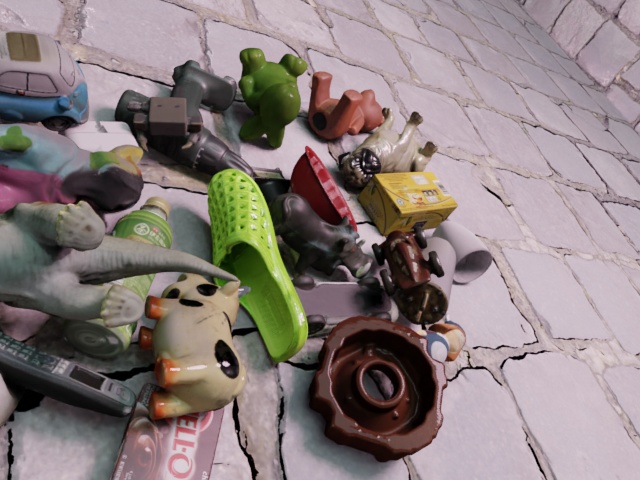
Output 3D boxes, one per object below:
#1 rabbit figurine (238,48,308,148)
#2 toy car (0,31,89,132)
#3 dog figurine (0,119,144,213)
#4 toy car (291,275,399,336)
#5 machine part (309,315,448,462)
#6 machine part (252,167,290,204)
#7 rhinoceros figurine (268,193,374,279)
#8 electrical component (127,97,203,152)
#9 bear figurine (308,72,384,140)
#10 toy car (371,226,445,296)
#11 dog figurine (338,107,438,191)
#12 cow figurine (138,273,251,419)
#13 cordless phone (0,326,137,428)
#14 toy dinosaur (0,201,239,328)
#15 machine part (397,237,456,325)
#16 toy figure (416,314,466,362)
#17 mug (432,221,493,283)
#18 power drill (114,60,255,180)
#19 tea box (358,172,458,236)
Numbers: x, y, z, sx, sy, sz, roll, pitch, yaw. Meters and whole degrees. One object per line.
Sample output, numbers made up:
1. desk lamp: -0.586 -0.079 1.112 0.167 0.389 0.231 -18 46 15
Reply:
1. rabbit figurine: -0.089 -0.243 0.934 0.121 0.159 0.170 12 26 -24
2. toy car: -0.360 -0.204 0.653 0.161 0.103 0.109 -1 65 -38
3. dog figurine: -0.325 -0.087 0.647 0.192 0.108 0.219 23 14 31
4. toy car: 0.026 0.094 0.761 0.201 0.056 0.073 3 56 -32
5. machine part: 0.072 0.183 0.675 0.179 0.056 0.179 7 55 -11
6. machine part: -0.068 -0.068 0.868 0.084 0.039 0.139 2 48 -45
7. rhinoceros figurine: -0.002 -0.002 0.788 0.190 0.112 0.073 38 30 -30
8. electrical component: -0.221 -0.166 0.771 0.102 0.045 0.078 -6 48 -17
9. bear figurine: 0.070 -0.273 1.099 0.196 0.131 0.120 -24 56 -40
10. toy car: 0.126 0.024 0.806 0.202 0.089 0.053 -81 152 -75
11. dog figurine: 0.127 -0.144 1.060 0.190 0.121 0.172 -49 123 -18
12. cow figurine: -0.131 0.102 0.592 0.127 0.085 0.195 10 27 -29
13. cordless phone: -0.254 0.133 0.463 0.184 0.088 0.147 25 -2 -15
14. toy dinosaur: -0.287 0.008 0.472 0.404 0.131 0.192 19 -2 -44
15. machine part: 0.174 0.061 0.859 0.079 0.079 0.243 36 28 0
16. toy figure: 0.173 0.159 0.798 0.154 0.064 0.058 -17 36 -40
17. mug: 0.263 0.014 0.989 0.109 0.080 0.107 3 39 -29
18. power drill: -0.197 -0.194 0.878 0.232 0.086 0.207 22 49 -12
19. tea box: 0.167 -0.071 1.013 0.169 0.068 0.098 -7 55 -38
